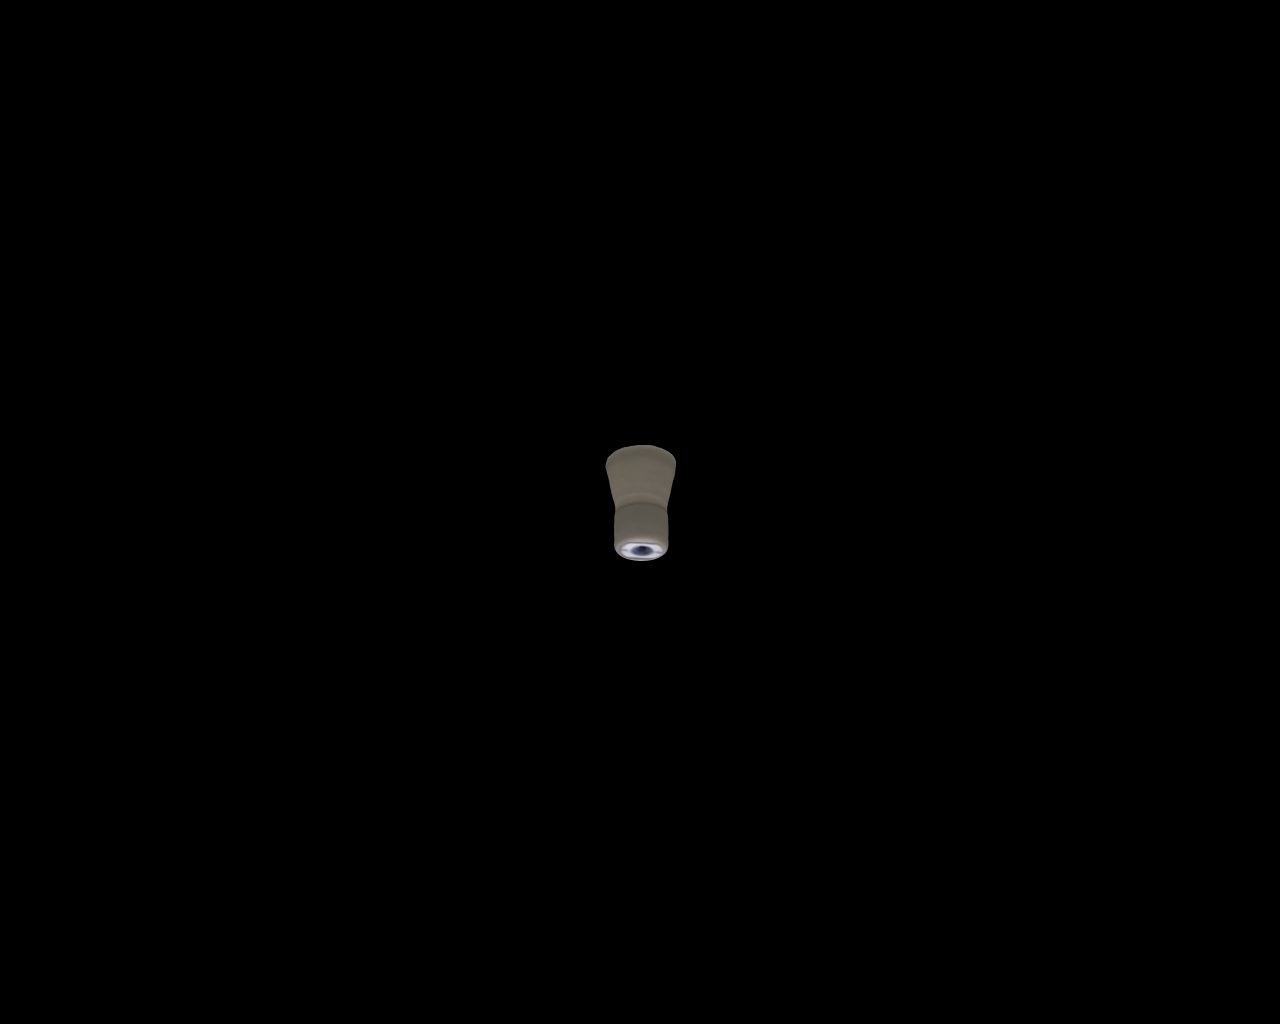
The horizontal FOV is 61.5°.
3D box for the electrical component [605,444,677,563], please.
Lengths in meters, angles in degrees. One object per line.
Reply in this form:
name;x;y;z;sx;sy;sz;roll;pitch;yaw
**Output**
electrical component;0.001;-0.003;0.650;0.044;0.065;0.044;0;-28;0
